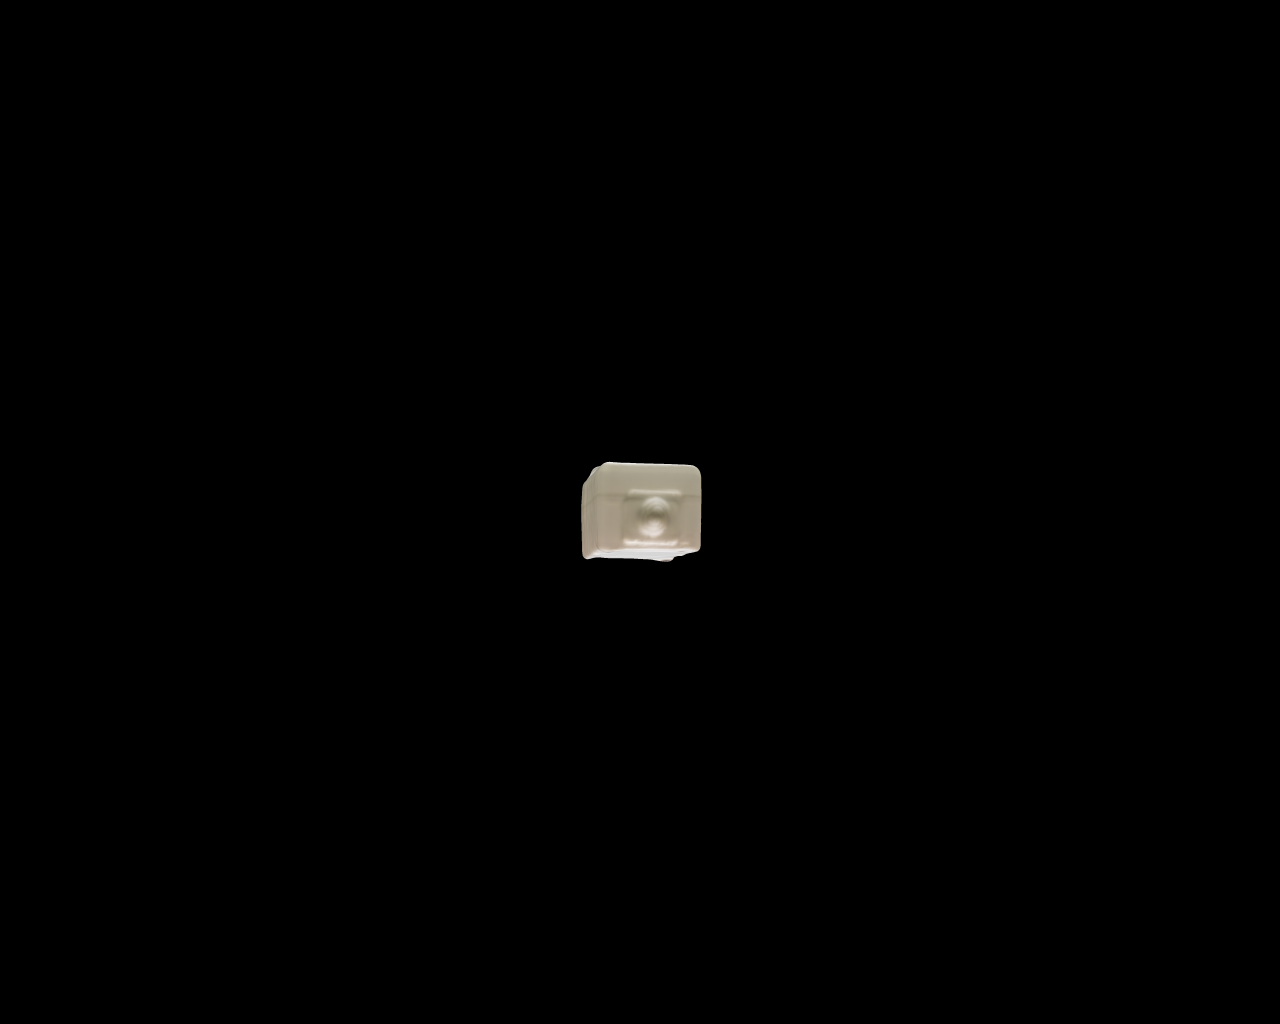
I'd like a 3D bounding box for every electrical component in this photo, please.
[{"bbox_3d":[0.001,-0.003,0.650,0.062,0.061,0.096,1,-7,-11],"label":"electrical component"}]
